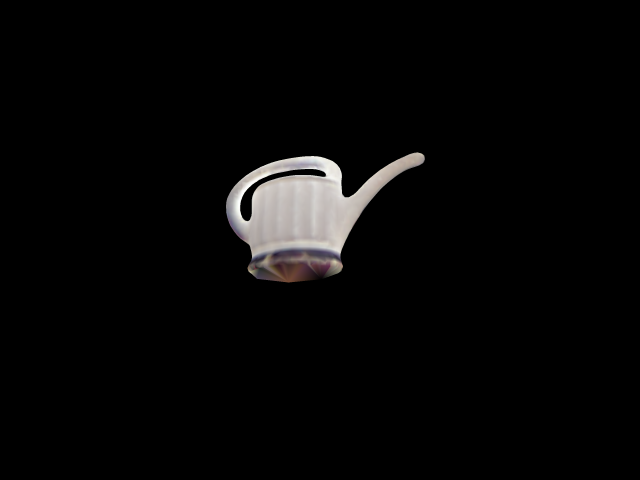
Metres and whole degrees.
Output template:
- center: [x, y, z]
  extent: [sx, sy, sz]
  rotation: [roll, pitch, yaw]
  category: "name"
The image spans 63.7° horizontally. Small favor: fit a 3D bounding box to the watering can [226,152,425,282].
- center: [0.003, -0.043, 0.850]
  extent: [0.347, 0.228, 0.102]
  rotation: [-5, -22, 14]
  category: "watering can"
